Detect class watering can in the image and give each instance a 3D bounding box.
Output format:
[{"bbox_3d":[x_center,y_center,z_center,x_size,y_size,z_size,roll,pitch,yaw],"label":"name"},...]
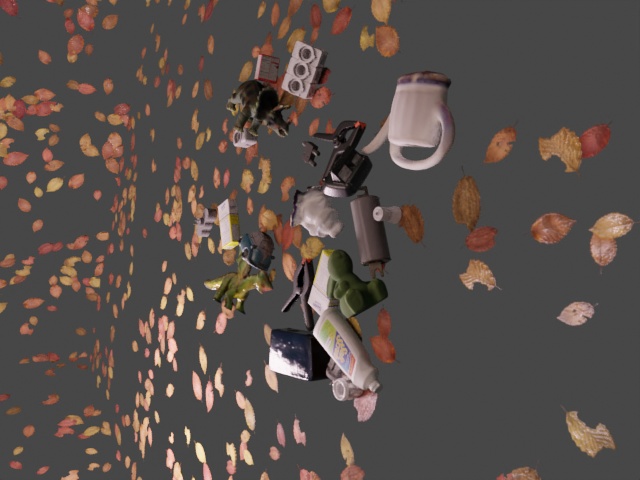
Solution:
[{"bbox_3d":[0.202,-0.284,1.221,0.350,0.104,0.223,25,108,61],"label":"watering can"}]

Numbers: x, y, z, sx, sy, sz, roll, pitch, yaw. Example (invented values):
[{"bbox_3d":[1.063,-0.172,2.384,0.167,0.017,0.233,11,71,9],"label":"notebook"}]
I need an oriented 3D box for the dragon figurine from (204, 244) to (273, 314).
[{"bbox_3d":[-0.302,0.125,1.883,0.414,0.121,0.243,25,90,49],"label":"dragon figurine"}]

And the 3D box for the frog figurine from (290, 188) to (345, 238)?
[{"bbox_3d":[0.005,-0.075,1.487,0.160,0.123,0.137,19,96,15],"label":"frog figurine"}]
